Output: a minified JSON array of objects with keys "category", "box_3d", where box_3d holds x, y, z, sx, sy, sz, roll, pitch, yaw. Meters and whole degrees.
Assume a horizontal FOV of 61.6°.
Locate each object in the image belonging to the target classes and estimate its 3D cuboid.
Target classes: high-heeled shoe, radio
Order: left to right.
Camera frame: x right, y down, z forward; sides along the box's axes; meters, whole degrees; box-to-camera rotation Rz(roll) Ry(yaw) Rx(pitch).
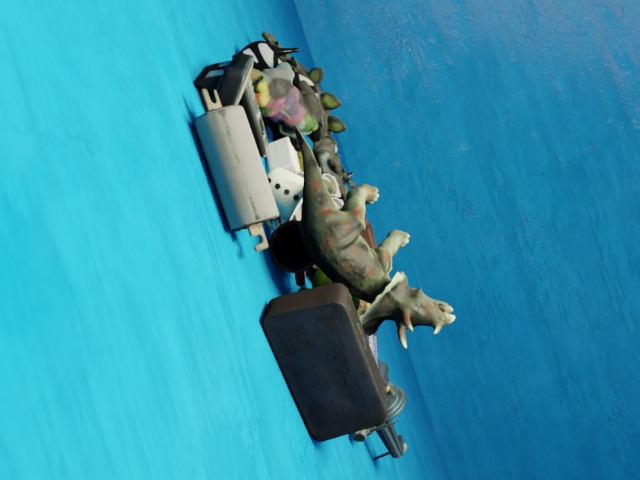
[{"category":"high-heeled shoe","box_3d":[-0.089,-0.327,1.195,0.086,0.145,0.248,148,-74,-77]},{"category":"radio","box_3d":[0.013,0.185,0.821,0.073,0.131,0.229,-75,145,-69]}]

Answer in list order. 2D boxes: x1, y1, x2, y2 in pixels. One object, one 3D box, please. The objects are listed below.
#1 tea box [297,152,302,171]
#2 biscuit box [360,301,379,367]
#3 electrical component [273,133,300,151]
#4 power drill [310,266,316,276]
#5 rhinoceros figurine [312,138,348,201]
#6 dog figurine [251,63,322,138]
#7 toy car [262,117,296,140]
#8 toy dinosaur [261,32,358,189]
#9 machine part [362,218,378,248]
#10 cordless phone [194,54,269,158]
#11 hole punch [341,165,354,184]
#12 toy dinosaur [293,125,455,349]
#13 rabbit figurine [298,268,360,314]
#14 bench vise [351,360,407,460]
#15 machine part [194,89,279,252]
[{"category":"tea box","box_3d":[-0.041,-0.134,1.290,0.169,0.068,0.098,39,34,-70]},{"category":"biscuit box","box_3d":[0.080,0.184,1.118,0.063,0.059,0.202,-13,-101,57]},{"category":"electrical component","box_3d":[-0.072,-0.239,1.345,0.134,0.058,0.114,-99,164,-45]},{"category":"power drill","box_3d":[0.036,0.144,1.215,0.207,0.086,0.232,66,6,14]},{"category":"rhinoceros figurine","box_3d":[0.024,-0.158,1.278,0.112,0.073,0.190,42,32,-68]},{"category":"dog figurine","box_3d":[-0.095,-0.275,1.074,0.191,0.108,0.219,47,24,-6]},{"category":"toy car","box_3d":[-0.091,-0.305,1.263,0.089,0.053,0.202,24,34,-22]},{"category":"toy dinosaur","box_3d":[-0.022,-0.328,1.405,0.470,0.105,0.199,60,-18,-20]},{"category":"machine part","box_3d":[0.106,0.055,1.291,0.201,0.087,0.201,51,23,-79]},{"category":"cordless phone","box_3d":[-0.131,-0.211,0.914,0.147,0.089,0.184,-92,165,-60]},{"category":"hole punch","box_3d":[0.010,-0.195,1.522,0.116,0.142,0.092,61,3,24]},{"category":"toy dinosaur","box_3d":[0.044,0.010,0.885,0.404,0.131,0.192,46,39,-9]},{"category":"rabbit figurine","box_3d":[0.026,0.124,1.033,0.170,0.121,0.158,-88,164,-56]},{"category":"bench vise","box_3d":[0.133,0.385,1.162,0.224,0.129,0.240,-77,143,-67]},{"category":"machine part","box_3d":[-0.120,-0.102,0.777,0.079,0.079,0.243,-29,100,-80]}]
